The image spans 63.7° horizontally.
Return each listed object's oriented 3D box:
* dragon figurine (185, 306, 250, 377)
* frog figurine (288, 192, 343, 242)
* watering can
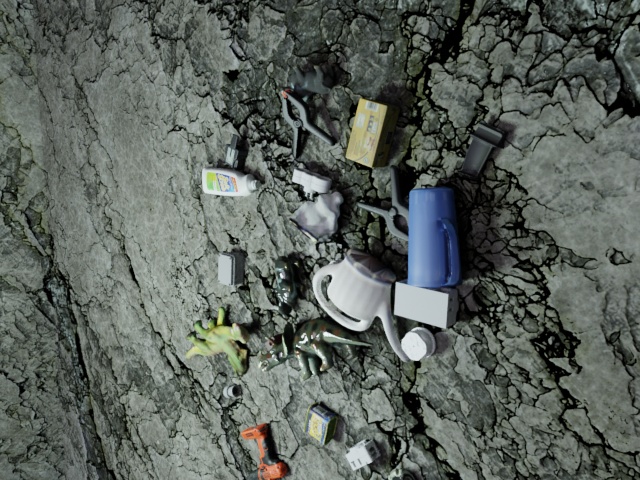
[{"bbox_3d":[-0.366,0.405,1.893,0.245,0.123,0.401,47,132,17],"label":"dragon figurine"},{"bbox_3d":[0.005,-0.077,1.530,0.160,0.120,0.139,-48,49,-6],"label":"frog figurine"},{"bbox_3d":[0.139,0.165,1.427,0.350,0.105,0.221,33,113,17],"label":"watering can"}]
